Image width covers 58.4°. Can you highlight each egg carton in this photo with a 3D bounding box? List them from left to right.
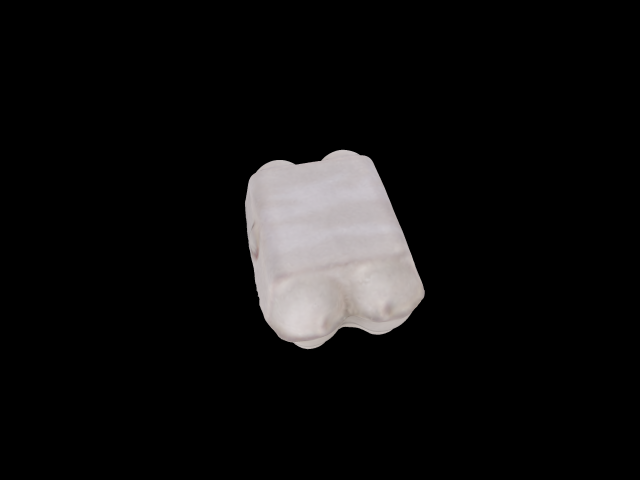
[{"bbox_3d":[0.004,0.001,0.400,0.107,0.069,0.150,-11,51,-9],"label":"egg carton"}]
